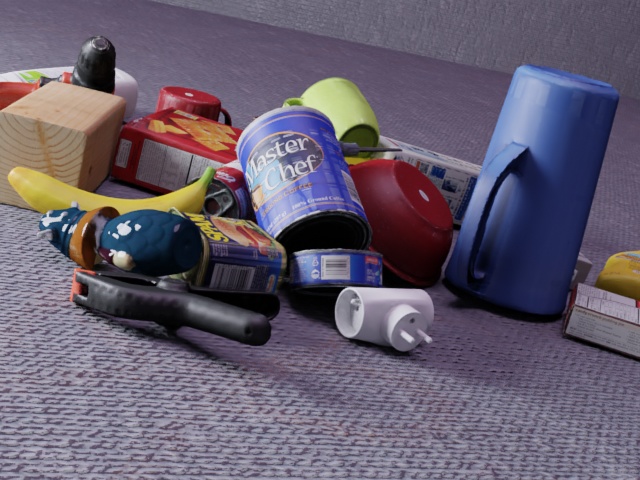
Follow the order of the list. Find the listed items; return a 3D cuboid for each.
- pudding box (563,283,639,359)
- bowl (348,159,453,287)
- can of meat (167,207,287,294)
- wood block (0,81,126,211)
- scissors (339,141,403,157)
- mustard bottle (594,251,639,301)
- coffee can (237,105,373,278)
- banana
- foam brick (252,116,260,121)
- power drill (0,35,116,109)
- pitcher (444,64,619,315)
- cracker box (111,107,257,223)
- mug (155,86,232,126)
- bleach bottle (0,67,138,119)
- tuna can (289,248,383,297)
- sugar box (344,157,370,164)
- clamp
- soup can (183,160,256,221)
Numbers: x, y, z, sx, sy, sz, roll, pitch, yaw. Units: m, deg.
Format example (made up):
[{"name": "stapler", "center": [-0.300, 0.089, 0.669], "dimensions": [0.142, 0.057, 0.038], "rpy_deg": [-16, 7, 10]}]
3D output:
[{"name": "pudding box", "center": [0.307, 0.086, 1.085], "dimensions": [0.113, 0.039, 0.090], "rpy_deg": [16, 17, 13]}, {"name": "bowl", "center": [0.089, -0.031, 1.123], "dimensions": [0.162, 0.055, 0.162], "rpy_deg": [36, 29, -24]}, {"name": "can of meat", "center": [-0.089, 0.014, 0.961], "dimensions": [0.083, 0.057, 0.102], "rpy_deg": [7, 17, -31]}, {"name": "wood block", "center": [-0.273, -0.101, 1.125], "dimensions": [0.090, 0.091, 0.206], "rpy_deg": [13, 16, -4]}, {"name": "scissors", "center": [0.013, -0.100, 1.206], "dimensions": [0.096, 0.016, 0.201], "rpy_deg": [-3, 1, 26]}, {"name": "mustard bottle", "center": [0.368, 0.051, 1.213], "dimensions": [0.096, 0.058, 0.191], "rpy_deg": [20, 18, 17]}, {"name": "coffee can", "center": [-0.017, -0.046, 1.039], "dimensions": [0.102, 0.103, 0.140], "rpy_deg": [5, 48, -28]}, {"name": "banana", "center": [-0.196, -0.035, 1.022], "dimensions": [0.197, 0.069, 0.037], "rpy_deg": [0, -24, -15]}, {"name": "foam brick", "center": [-0.061, -0.115, 1.371], "dimensions": [0.053, 0.078, 0.051], "rpy_deg": [24, 17, 26]}, {"name": "power drill", "center": [-0.335, -0.185, 1.249], "dimensions": [0.187, 0.185, 0.057], "rpy_deg": [8, 58, -14]}, {"name": "pitcher", "center": [0.217, -0.052, 1.100], "dimensions": [0.145, 0.243, 0.149], "rpy_deg": [13, 15, -4]}, {"name": "cracker box", "center": [-0.112, -0.088, 1.249], "dimensions": [0.214, 0.072, 0.164], "rpy_deg": [18, 17, 8]}, {"name": "mug", "center": [-0.165, -0.150, 1.391], "dimensions": [0.117, 0.081, 0.093], "rpy_deg": [1, 21, -36]}, {"name": "bleach bottle", "center": [-0.364, -0.195, 1.411], "dimensions": [0.103, 0.068, 0.250], "rpy_deg": [25, 22, 33]}, {"name": "tuna can", "center": [0.014, 0.031, 0.968], "dimensions": [0.086, 0.034, 0.086], "rpy_deg": [0, -9, 0]}, {"name": "sugar box", "center": [0.056, -0.047, 1.208], "dimensions": [0.093, 0.048, 0.176], "rpy_deg": [57, 24, 14]}, {"name": "clamp", "center": [-0.111, 0.052, 0.837], "dimensions": [0.171, 0.039, 0.120], "rpy_deg": [6, 1, -8]}, {"name": "soup can", "center": [-0.094, -0.043, 1.110], "dimensions": [0.068, 0.068, 0.102], "rpy_deg": [19, 21, 15]}]
